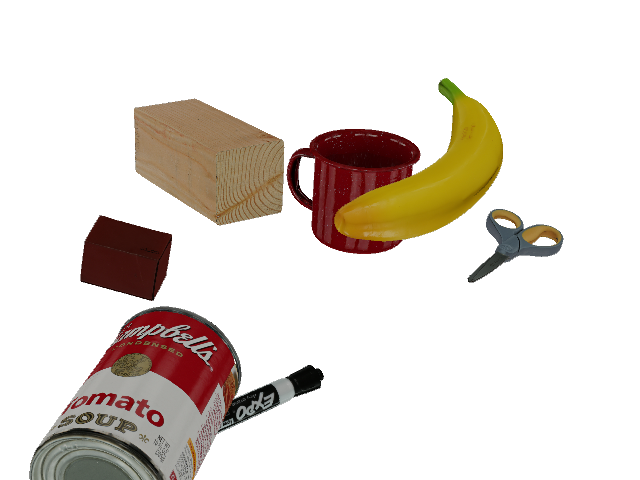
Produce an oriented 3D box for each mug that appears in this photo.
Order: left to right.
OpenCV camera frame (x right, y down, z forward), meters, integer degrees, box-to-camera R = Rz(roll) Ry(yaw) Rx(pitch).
[{"bbox_3d":[0.024,-0.044,0.909,0.117,0.081,0.093,14,28,20],"label":"mug"}]

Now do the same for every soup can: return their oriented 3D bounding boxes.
[{"bbox_3d":[-0.085,0.086,0.503,0.068,0.068,0.102,0,28,16],"label":"soup can"}]

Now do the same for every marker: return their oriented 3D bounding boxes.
[{"bbox_3d":[-0.049,0.116,0.756,0.120,0.020,0.020,-20,10,-30],"label":"marker"}]

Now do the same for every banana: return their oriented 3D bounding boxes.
[{"bbox_3d":[0.077,-0.045,0.698,0.070,0.037,0.197,20,38,16],"label":"banana"}]

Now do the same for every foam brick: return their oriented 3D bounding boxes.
[{"bbox_3d":[-0.194,0.018,1.068,0.078,0.051,0.053,16,33,1],"label":"foam brick"}]

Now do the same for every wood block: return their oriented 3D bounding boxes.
[{"bbox_3d":[-0.137,-0.098,1.277,0.090,0.090,0.206,-13,27,-33],"label":"wood block"}]

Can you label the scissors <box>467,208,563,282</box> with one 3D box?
[{"bbox_3d":[0.188,0.002,1.151,0.201,0.016,0.096,-13,38,-44],"label":"scissors"}]
